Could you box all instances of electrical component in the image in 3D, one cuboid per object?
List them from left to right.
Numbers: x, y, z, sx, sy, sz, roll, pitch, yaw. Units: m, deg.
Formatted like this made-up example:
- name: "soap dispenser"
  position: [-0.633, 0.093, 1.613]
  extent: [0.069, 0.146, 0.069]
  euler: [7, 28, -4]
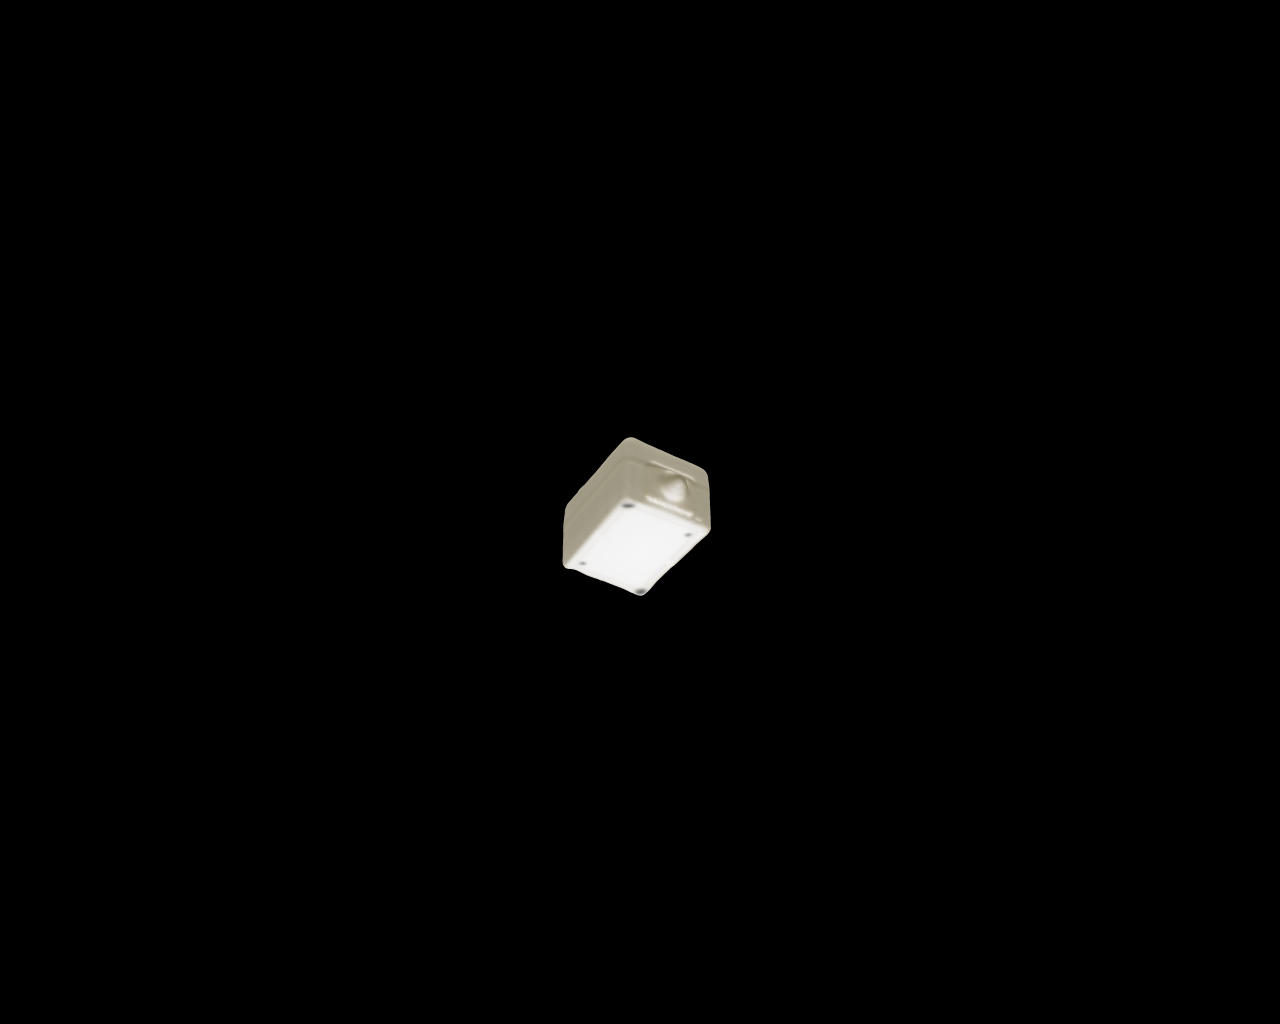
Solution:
- name: "electrical component"
  position: [0.001, -0.003, 0.650]
  extent: [0.062, 0.061, 0.096]
  euler: [22, -45, -24]
